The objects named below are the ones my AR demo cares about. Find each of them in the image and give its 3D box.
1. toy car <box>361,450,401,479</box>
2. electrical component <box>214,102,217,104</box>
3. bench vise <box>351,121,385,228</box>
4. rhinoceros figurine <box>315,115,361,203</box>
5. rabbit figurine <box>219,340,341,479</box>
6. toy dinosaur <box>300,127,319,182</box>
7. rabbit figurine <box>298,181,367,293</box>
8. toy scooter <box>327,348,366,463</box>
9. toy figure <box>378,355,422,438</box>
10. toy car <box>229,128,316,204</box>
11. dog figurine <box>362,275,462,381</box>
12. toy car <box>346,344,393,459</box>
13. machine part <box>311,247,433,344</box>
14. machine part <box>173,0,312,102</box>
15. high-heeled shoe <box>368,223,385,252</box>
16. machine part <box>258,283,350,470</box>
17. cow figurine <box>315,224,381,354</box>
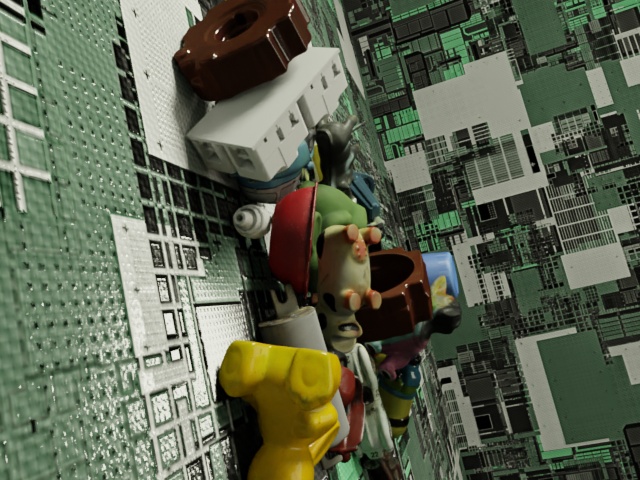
[{"bbox_3d":[0.123,0.427,1.032,0.089,0.053,0.201,-91,159,-55],"label":"toy car"},{"bbox_3d":[-0.099,-0.214,0.766,0.078,0.102,0.045,-68,137,-83],"label":"electrical component"},{"bbox_3d":[0.078,-0.127,1.242,0.241,0.129,0.223,57,-22,35],"label":"bench vise"},{"bbox_3d":[0.032,-0.130,0.944,0.190,0.073,0.112,81,12,-47],"label":"rhinoceros figurine"},{"bbox_3d":[-0.040,0.201,0.573,0.162,0.122,0.173,65,28,-68],"label":"rabbit figurine"},{"bbox_3d":[-0.053,-0.211,0.946,0.470,0.105,0.198,59,28,-54],"label":"toy dinosaur"},{"bbox_3d":[-0.002,-0.003,0.885,0.159,0.121,0.170,49,44,-53],"label":"rabbit figurine"},{"bbox_3d":[0.024,0.248,0.794,0.183,0.075,0.135,58,29,-52],"label":"toy scooter"},{"bbox_3d":[0.153,0.308,1.076,0.082,0.180,0.089,16,12,-35],"label":"toy figure"},{"bbox_3d":[-0.068,-0.102,0.758,0.162,0.109,0.102,-59,151,-59],"label":"toy car"},{"bbox_3d":[0.165,0.157,1.034,0.192,0.219,0.108,11,-48,61],"label":"dog figurine"},{"bbox_3d":[0.073,0.283,0.940,0.056,0.074,0.201,5,70,-79],"label":"toy car"},{"bbox_3d":[0.095,0.098,0.960,0.201,0.201,0.087,-73,148,-66],"label":"machine part"},{"bbox_3d":[-0.095,-0.251,0.668,0.056,0.179,0.179,58,22,-43],"label":"machine part"},{"bbox_3d":[0.132,0.025,1.318,0.145,0.086,0.249,51,-9,-13],"label":"high-heeled shoe"},{"bbox_3d":[-0.021,0.176,0.686,0.079,0.079,0.243,-30,105,-76],"label":"machine part"},{"bbox_3d":[0.026,0.075,0.806,0.085,0.127,0.194,-1,91,-37],"label":"cow figurine"}]
